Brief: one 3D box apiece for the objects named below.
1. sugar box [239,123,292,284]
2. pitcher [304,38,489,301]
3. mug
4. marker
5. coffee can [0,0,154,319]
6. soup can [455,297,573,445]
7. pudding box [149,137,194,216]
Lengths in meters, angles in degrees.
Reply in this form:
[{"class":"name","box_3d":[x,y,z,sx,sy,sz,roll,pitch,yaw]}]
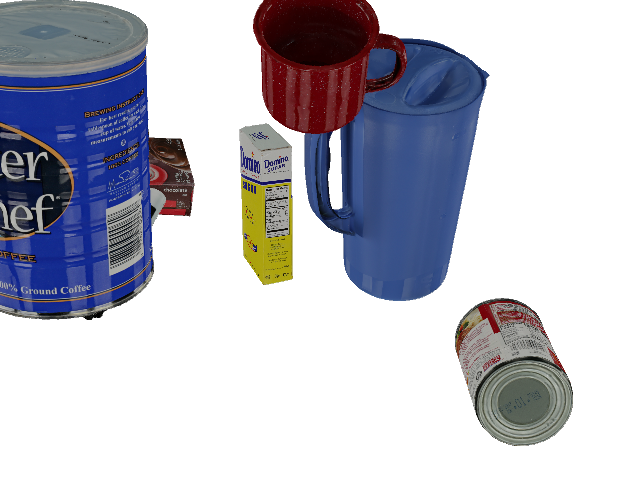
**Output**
[{"class":"sugar box","box_3d":[-0.067,-0.045,1.303,0.048,0.176,0.093,-11,26,-18]},{"class":"pitcher","box_3d":[0.070,-0.058,1.027,0.149,0.243,0.145,10,40,10]},{"class":"mug","box_3d":[0.008,-0.137,0.818,0.117,0.093,0.081,-1,-34,-3]},{"class":"marker","box_3d":[-0.151,0.010,0.817,0.020,0.121,0.020,16,-34,11]},{"class":"coffee can","box_3d":[-0.141,-0.044,0.563,0.103,0.140,0.103,2,29,-1]},{"class":"soup can","box_3d":[0.136,0.091,0.756,0.068,0.068,0.102,0,20,-1]},{"class":"pudding box","box_3d":[-0.172,-0.063,1.015,0.090,0.039,0.113,2,25,-15]}]
